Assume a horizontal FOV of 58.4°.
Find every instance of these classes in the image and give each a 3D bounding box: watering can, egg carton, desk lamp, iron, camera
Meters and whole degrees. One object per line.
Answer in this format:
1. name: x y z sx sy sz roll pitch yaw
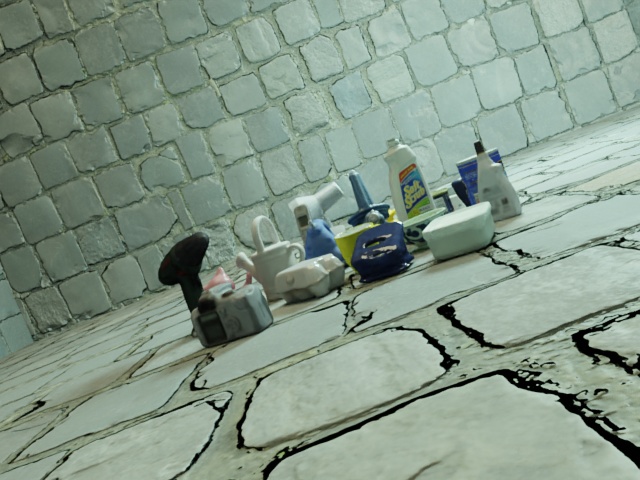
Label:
1. watering can: -0.119 0.039 1.340 0.172 0.194 0.101 -21 4 5
2. egg carton: -0.023 0.081 1.180 0.150 0.069 0.107 -17 6 46
3. desk lamp: 0.026 -0.064 1.823 0.203 0.213 0.118 -21 4 4
4. iron: 0.014 0.005 1.478 0.118 0.141 0.258 -21 4 8
5. camera: -0.155 0.124 1.083 0.143 0.101 0.137 -20 5 26

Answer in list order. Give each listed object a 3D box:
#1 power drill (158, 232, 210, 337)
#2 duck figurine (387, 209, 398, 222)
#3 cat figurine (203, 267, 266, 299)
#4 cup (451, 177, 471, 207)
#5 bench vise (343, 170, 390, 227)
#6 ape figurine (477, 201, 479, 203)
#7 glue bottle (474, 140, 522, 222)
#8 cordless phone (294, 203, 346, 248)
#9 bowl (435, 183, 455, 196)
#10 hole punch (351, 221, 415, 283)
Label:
1. power drill: -0.266 0.098 1.232 0.076 0.208 0.229 -25 6 -40
2. duck figurine: 0.197 -0.059 1.766 0.104 0.086 0.078 -20 4 14
3. cat figurine: -0.203 0.116 1.315 0.127 0.118 0.067 -20 4 18
4. cup: 0.403 -0.124 1.481 0.092 0.095 0.117 -23 4 -14
5. bench vise: 0.134 -0.086 1.495 0.122 0.220 0.207 -23 4 -16
6. ape figurine: 0.379 -0.096 1.265 0.078 0.092 0.076 -22 4 -2
7. glue bottle: 0.356 -0.126 1.192 0.078 0.173 0.037 -17 6 43
8. cordless phone: 0.000 -0.031 1.711 0.147 0.185 0.094 -20 5 23
9. bowl: 0.440 -0.146 1.738 0.167 0.075 0.167 -21 4 2
10. hole punch: 0.116 0.021 1.089 0.108 0.091 0.101 -19 5 26
